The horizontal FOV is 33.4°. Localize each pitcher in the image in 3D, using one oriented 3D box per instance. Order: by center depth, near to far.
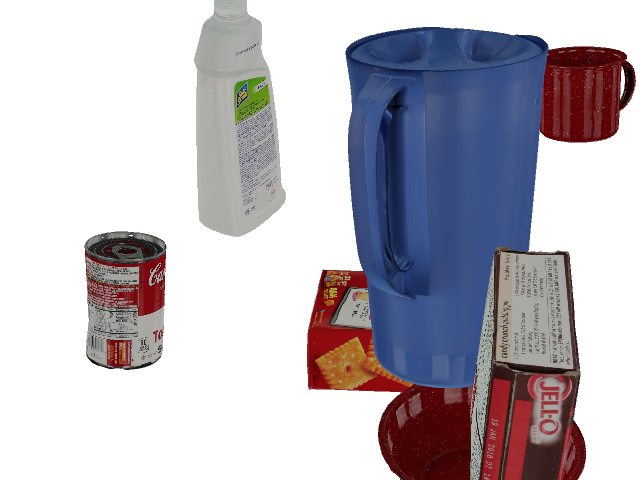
[{"bbox_3d":[0.082,-0.020,0.742,0.149,0.243,0.145,-7,22,-9],"label":"pitcher"}]

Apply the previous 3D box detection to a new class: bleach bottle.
[{"bbox_3d":[-0.082,-0.132,1.068,0.068,0.251,0.102,20,40,24],"label":"bleach bottle"}]

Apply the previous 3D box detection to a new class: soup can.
[{"bbox_3d":[-0.167,0.051,0.913,0.068,0.102,0.068,4,19,-2],"label":"soup can"}]

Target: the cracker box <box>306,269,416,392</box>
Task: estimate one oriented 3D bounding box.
[{"bbox_3d":[0.099,0.088,1.035,0.214,0.072,0.164,2,17,4],"label":"cracker box"}]

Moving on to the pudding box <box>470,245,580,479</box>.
[{"bbox_3d":[0.088,0.065,0.467,0.039,0.090,0.113,6,25,6],"label":"pudding box"}]

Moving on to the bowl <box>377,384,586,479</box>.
[{"bbox_3d":[0.126,0.176,0.849,0.162,0.055,0.162,0,31,0],"label":"bowl"}]

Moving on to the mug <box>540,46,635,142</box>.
[{"bbox_3d":[0.277,-0.153,1.106,0.117,0.081,0.093,-15,24,-25],"label":"mug"}]
